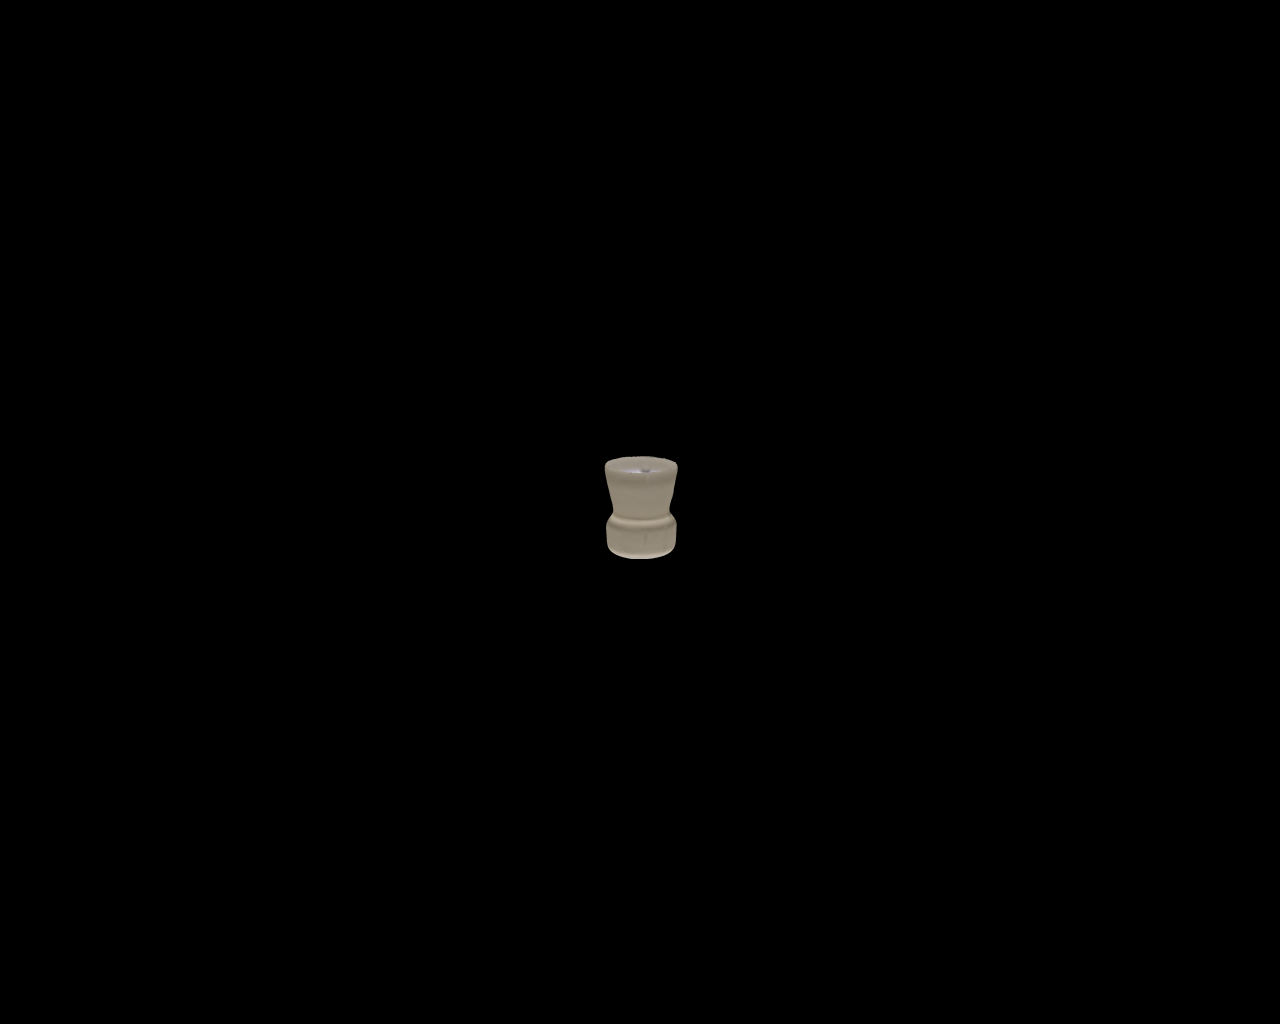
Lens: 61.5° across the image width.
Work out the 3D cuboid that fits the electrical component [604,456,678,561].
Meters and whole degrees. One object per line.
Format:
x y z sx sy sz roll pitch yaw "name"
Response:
0.001 -0.003 0.650 0.045 0.055 0.045 0 16 0 "electrical component"
